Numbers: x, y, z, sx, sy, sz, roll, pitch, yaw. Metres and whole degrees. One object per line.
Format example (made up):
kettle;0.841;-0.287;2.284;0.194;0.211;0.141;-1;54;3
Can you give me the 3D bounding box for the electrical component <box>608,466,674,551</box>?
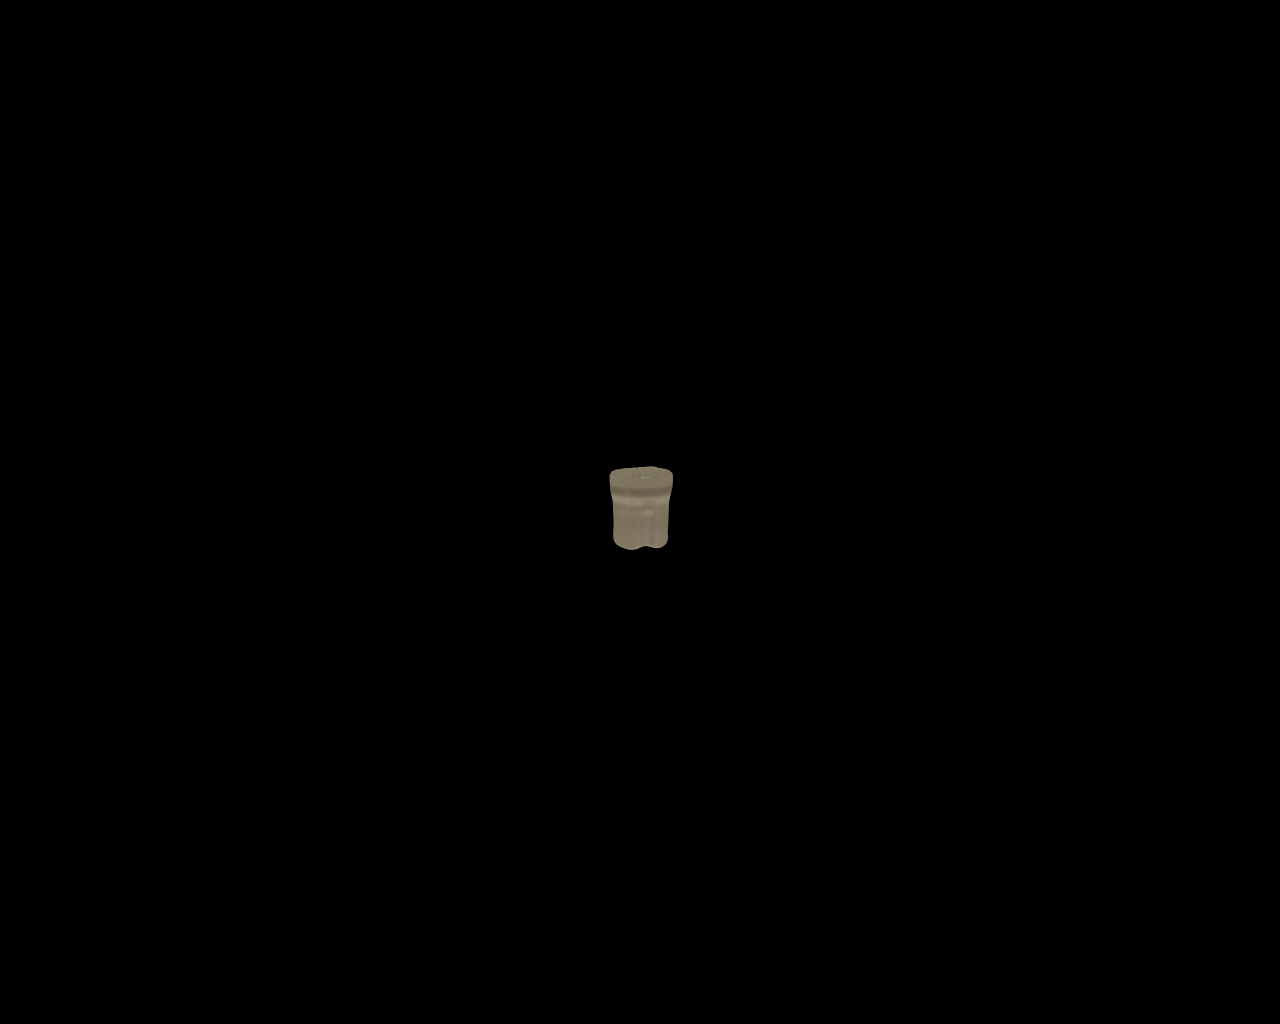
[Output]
electrical component;0.001;-0.003;0.650;0.040;0.046;0.040;0;11;0
